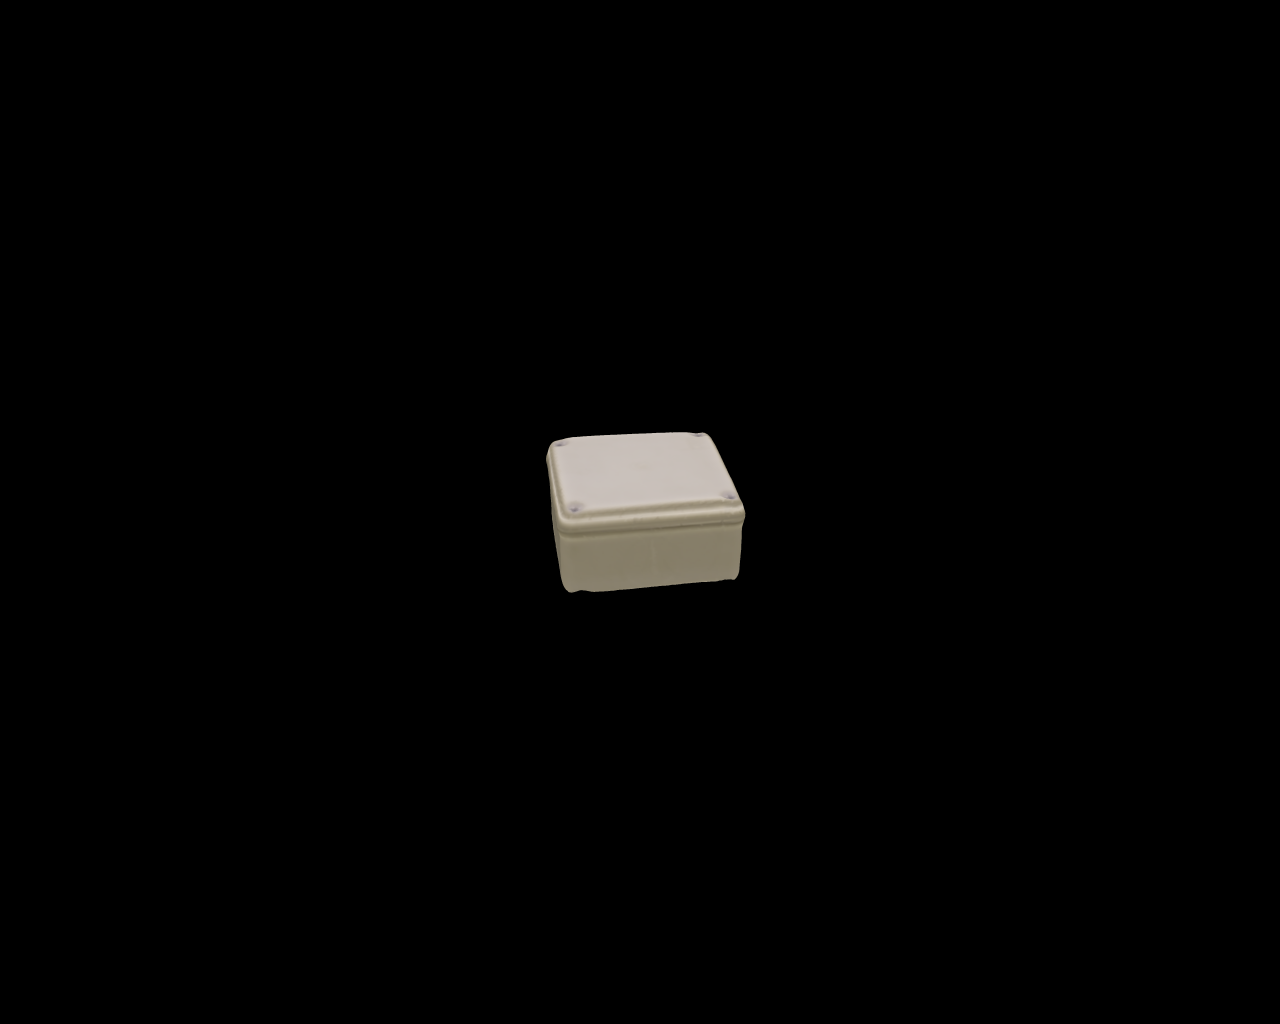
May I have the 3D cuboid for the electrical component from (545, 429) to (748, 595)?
[{"bbox_3d":[0.001,-0.003,0.650,0.109,0.056,0.109,-4,28,-7],"label":"electrical component"}]
